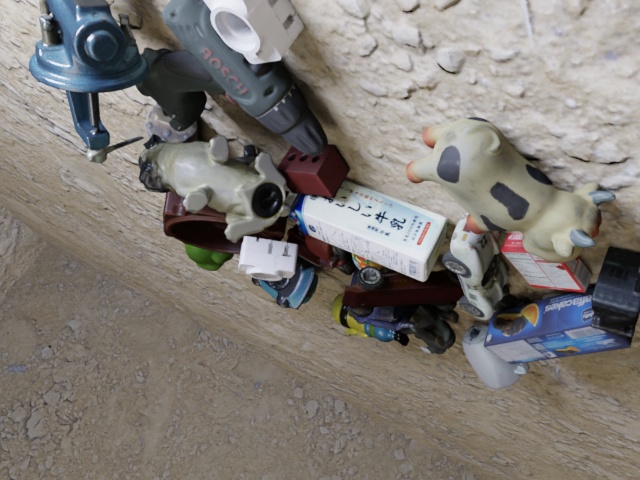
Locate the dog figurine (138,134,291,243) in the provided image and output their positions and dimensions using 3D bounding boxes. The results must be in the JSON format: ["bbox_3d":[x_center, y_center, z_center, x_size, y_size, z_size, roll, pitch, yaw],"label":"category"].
[{"bbox_3d":[-0.150,-0.081,0.753,0.172,0.121,0.191,39,169,-37],"label":"dog figurine"}]

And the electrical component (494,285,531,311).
[{"bbox_3d":[0.281,0.097,0.824,0.063,0.021,0.094,29,160,3],"label":"electrical component"}]

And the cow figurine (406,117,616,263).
[{"bbox_3d":[0.196,-0.047,0.537,0.195,0.085,0.127,38,164,-17],"label":"cow figurine"}]

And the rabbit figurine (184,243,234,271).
[{"bbox_3d":[-0.180,-0.011,1.091,0.170,0.121,0.159,4,160,6],"label":"rabbit figurine"}]

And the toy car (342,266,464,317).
[{"bbox_3d":[0.132,0.070,0.806,0.202,0.053,0.089,-3,144,-8],"label":"toy car"}]

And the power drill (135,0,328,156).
[{"bbox_3d":[-0.120,-0.179,0.649,0.208,0.086,0.231,12,151,48],"label":"power drill"}]

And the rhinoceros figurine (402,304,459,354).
[{"bbox_3d":[0.191,0.154,0.999,0.112,0.073,0.190,1,145,49],"label":"rhinoceros figurine"}]

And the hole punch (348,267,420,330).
[{"bbox_3d":[0.107,0.083,0.904,0.142,0.116,0.092,6,140,46],"label":"hole punch"}]

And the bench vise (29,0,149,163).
[{"bbox_3d":[-0.272,-0.205,0.608,0.224,0.129,0.240,40,137,31],"label":"bench vise"}]

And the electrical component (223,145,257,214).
[{"bbox_3d":[-0.113,-0.090,0.809,0.078,0.102,0.045,-10,160,11],"label":"electrical component"}]

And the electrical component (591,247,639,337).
[{"bbox_3d":[0.328,0.049,0.582,0.048,0.075,0.119,14,158,34],"label":"electrical component"}]

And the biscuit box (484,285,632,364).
[{"bbox_3d":[0.319,0.119,0.733,0.059,0.063,0.202,34,149,-14],"label":"biscuit box"}]

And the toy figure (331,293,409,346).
[{"bbox_3d":[0.106,0.159,1.116,0.180,0.082,0.089,17,145,42],"label":"toy figure"}]

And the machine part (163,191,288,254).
[{"bbox_3d":[-0.161,-0.041,0.913,0.201,0.087,0.201,12,162,-12],"label":"machine part"}]

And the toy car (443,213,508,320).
[{"bbox_3d":[0.212,0.039,0.710,0.056,0.073,0.201,16,155,35],"label":"toy car"}]

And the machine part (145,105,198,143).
[{"bbox_3d":[-0.235,-0.148,0.873,0.079,0.079,0.243,30,158,0],"label":"machine part"}]

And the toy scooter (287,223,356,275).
[{"bbox_3d":[-0.002,-0.003,0.904,0.135,0.075,0.183,27,163,14],"label":"toy scooter"}]

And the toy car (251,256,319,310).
[{"bbox_3d":[-0.063,0.084,1.142,0.162,0.109,0.102,24,177,39],"label":"toy car"}]

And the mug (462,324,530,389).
[{"bbox_3d":[0.307,0.203,0.950,0.107,0.081,0.110,48,161,-20],"label":"mug"}]
